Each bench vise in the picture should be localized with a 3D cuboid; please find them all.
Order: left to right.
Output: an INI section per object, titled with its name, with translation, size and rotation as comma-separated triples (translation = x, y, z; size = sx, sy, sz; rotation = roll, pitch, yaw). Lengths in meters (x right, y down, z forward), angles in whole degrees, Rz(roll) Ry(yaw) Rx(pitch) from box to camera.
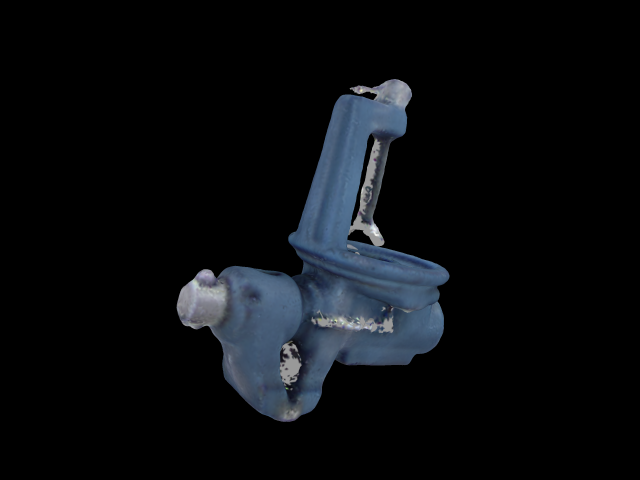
[bench vise]
translation = 0.013, 0.003, 0.393
size = 0.121, 0.220, 0.208
rotation = 11, 19, 36
